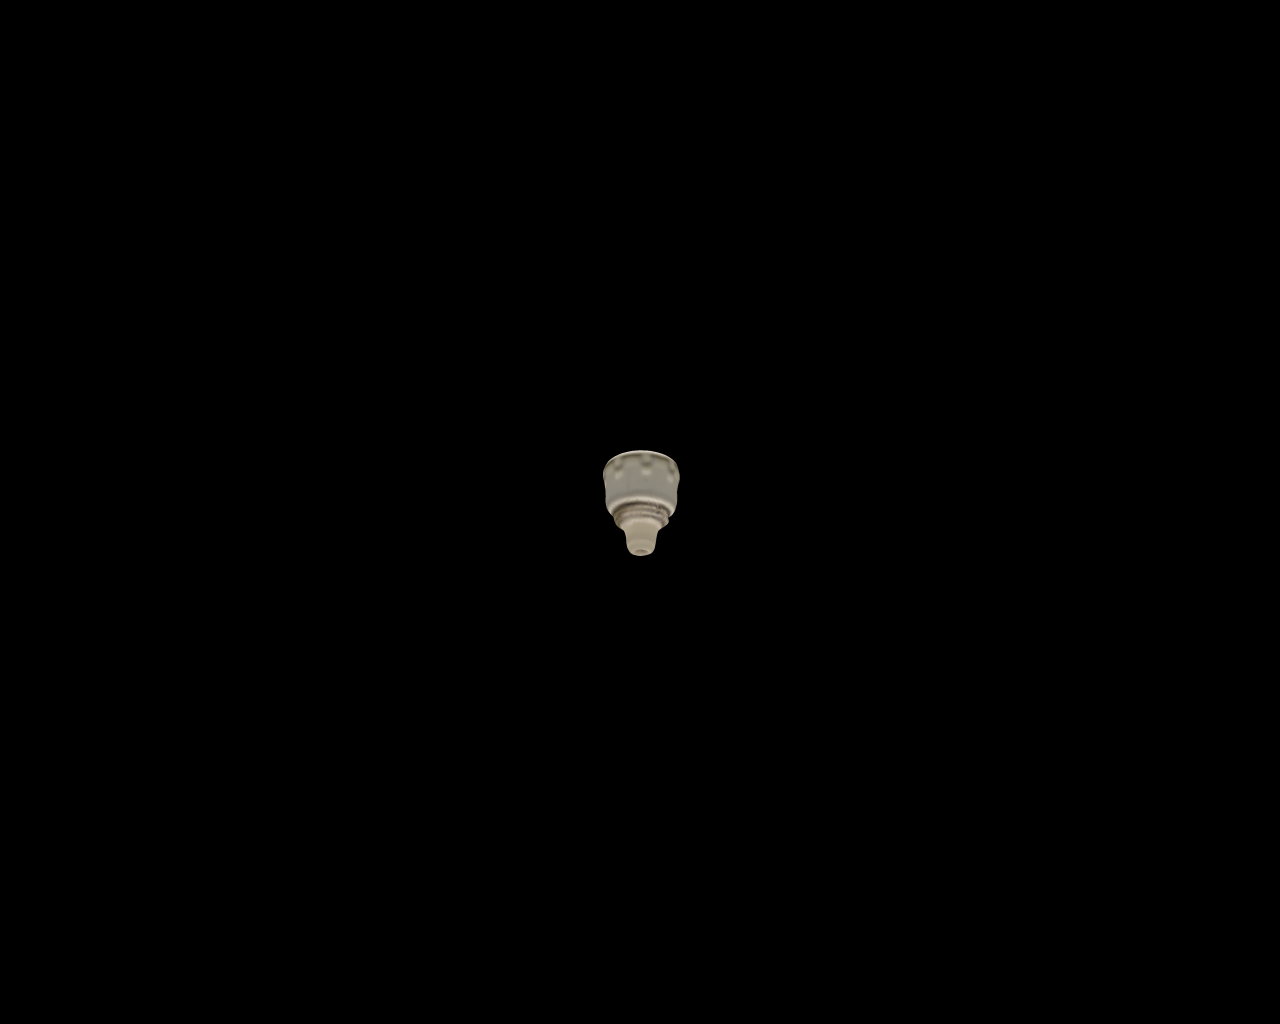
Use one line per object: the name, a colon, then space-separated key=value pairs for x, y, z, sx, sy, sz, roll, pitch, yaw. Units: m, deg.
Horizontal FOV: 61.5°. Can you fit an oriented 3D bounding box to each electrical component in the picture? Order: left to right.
electrical component: x=0.001 y=-0.003 z=0.650 sx=0.048 sy=0.062 sz=0.048 roll=0 pitch=-25 yaw=0
